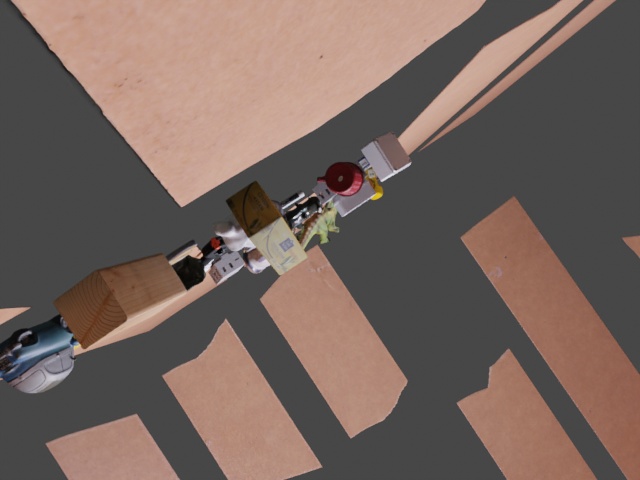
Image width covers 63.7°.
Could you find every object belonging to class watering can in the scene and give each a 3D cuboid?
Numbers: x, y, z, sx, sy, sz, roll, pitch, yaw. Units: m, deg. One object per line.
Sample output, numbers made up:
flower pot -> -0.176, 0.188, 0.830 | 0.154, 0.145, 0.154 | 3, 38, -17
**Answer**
watering can -> -0.172, 0.013, 1.980 | 0.222, 0.103, 0.352 | -36, -173, 20

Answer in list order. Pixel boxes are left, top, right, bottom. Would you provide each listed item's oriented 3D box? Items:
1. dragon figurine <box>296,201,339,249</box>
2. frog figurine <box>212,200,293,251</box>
dragon figurine -> 0.006, -0.097, 1.933 | 0.418, 0.123, 0.237 | -45, 157, -53
frog figurine -> -0.150, -0.031, 1.063 | 0.159, 0.124, 0.136 | 11, 161, -32
